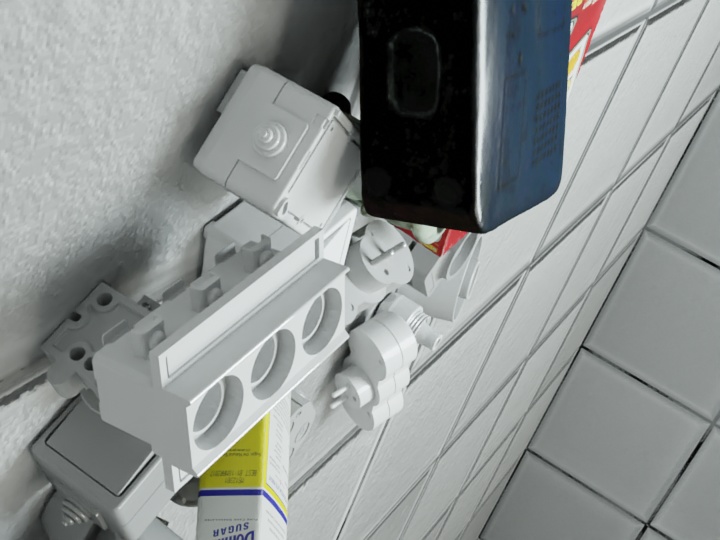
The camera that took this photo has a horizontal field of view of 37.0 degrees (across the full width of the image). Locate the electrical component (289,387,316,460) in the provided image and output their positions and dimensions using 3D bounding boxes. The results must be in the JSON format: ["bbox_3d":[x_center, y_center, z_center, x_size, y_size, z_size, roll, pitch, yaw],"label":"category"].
[{"bbox_3d":[-0.073,0.114,0.785,0.080,0.051,0.080,-51,161,-24],"label":"electrical component"}]

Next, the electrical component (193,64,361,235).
[{"bbox_3d":[-0.042,-0.061,0.554,0.061,0.061,0.096,-59,163,-1],"label":"electrical component"}]

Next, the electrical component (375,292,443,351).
[{"bbox_3d":[0.046,0.052,0.995,0.043,0.062,0.043,-51,162,-25],"label":"electrical component"}]

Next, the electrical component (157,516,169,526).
[{"bbox_3d":[-0.147,0.172,0.686,0.065,0.047,0.076,74,37,-68],"label":"electrical component"}]

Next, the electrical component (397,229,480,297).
[{"bbox_3d":[0.066,-0.028,0.924,0.089,0.056,0.050,-55,163,-12],"label":"electrical component"}]

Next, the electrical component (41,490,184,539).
[{"bbox_3d":[-0.148,0.167,0.620,0.079,0.077,0.043,-59,164,13],"label":"electrical component"}]

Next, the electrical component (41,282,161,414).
[{"bbox_3d":[-0.122,0.044,0.538,0.066,0.048,0.055,-51,154,-24],"label":"electrical component"}]

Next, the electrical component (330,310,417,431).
[{"bbox_3d":[0.002,0.101,0.975,0.074,0.052,0.138,-30,151,-28],"label":"electrical component"}]

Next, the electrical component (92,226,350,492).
[{"bbox_3d":[-0.064,0.036,0.516,0.121,0.063,0.078,-41,141,-45],"label":"electrical component"}]

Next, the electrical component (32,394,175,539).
[{"bbox_3d":[-0.128,0.096,0.579,0.096,0.062,0.061,-50,161,-25],"label":"electrical component"}]

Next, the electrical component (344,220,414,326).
[{"bbox_3d":[0.000,0.000,0.742,0.074,0.052,0.138,-30,-179,34],"label":"electrical component"}]

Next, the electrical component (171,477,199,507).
[{"bbox_3d":[-0.112,0.122,0.706,0.048,0.048,0.062,-48,150,-32],"label":"electrical component"}]

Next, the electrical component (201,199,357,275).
[{"bbox_3d":[-0.042,-0.011,0.639,0.096,0.061,0.061,-43,157,-42],"label":"electrical component"}]

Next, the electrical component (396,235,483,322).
[{"bbox_3d":[0.080,0.001,1.044,0.099,0.064,0.099,18,90,-79],"label":"electrical component"}]
